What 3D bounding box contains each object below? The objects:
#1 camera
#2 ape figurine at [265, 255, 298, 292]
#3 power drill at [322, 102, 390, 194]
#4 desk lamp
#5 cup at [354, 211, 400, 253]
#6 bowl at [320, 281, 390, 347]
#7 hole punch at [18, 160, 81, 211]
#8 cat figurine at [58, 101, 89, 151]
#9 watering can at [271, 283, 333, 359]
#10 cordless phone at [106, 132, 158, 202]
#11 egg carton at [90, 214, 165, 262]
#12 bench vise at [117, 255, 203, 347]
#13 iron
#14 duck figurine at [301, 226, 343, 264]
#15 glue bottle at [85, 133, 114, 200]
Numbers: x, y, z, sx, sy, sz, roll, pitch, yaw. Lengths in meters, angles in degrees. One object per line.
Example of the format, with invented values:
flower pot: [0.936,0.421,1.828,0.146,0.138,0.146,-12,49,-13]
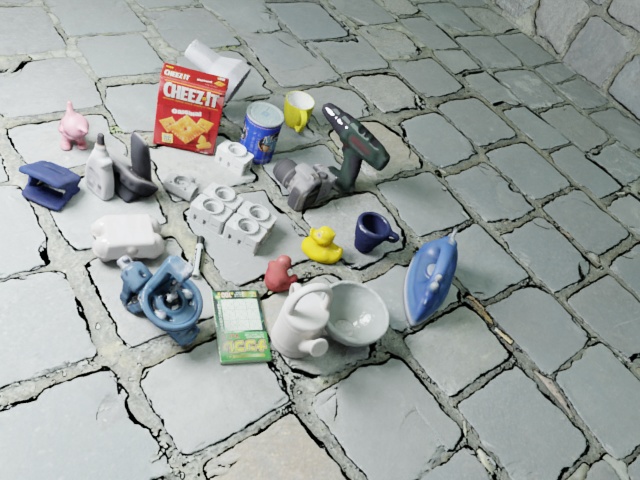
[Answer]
camera: [-0.048,-0.170,1.537,0.136,0.101,0.143,44,48,18]
ape figurine: [-0.088,0.070,1.307,0.076,0.092,0.077,-27,64,-38]
power drill: [0.074,-0.239,1.575,0.229,0.208,0.076,34,46,10]
desk lamp: [-0.307,-0.433,1.587,0.203,0.213,0.118,25,45,1]
cup: [0.138,-0.006,1.470,0.118,0.095,0.092,24,45,0]
bowl: [0.068,0.177,1.287,0.168,0.074,0.167,12,46,-12]
hole punch: [-0.603,-0.138,1.281,0.108,0.091,0.101,24,45,-1]
cat figurine: [-0.600,-0.283,1.395,0.067,0.117,0.127,-7,53,-28]
watering can: [-0.027,0.160,1.179,0.101,0.194,0.172,-23,61,-36]
cordless phone: [-0.442,-0.195,1.334,0.147,0.185,0.094,39,47,14]
egg carton: [-0.419,-0.003,1.250,0.151,0.069,0.107,-4,52,-26]
bench vise: [-0.314,0.093,1.101,0.207,0.219,0.121,24,45,0]
iron: [0.285,0.087,1.414,0.118,0.141,0.258,27,45,2]
duck figurine: [0.013,0.005,1.413,0.104,0.086,0.077,23,45,-2]
glue bottle: [-0.497,-0.173,1.298,0.078,0.173,0.037,40,47,15]
